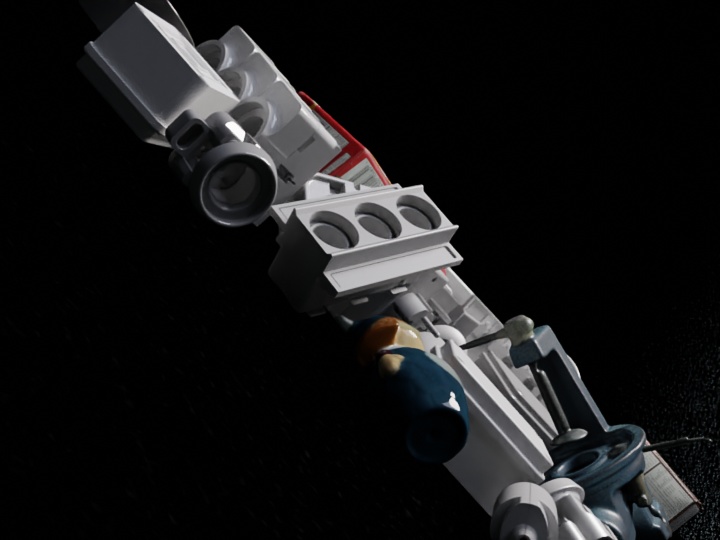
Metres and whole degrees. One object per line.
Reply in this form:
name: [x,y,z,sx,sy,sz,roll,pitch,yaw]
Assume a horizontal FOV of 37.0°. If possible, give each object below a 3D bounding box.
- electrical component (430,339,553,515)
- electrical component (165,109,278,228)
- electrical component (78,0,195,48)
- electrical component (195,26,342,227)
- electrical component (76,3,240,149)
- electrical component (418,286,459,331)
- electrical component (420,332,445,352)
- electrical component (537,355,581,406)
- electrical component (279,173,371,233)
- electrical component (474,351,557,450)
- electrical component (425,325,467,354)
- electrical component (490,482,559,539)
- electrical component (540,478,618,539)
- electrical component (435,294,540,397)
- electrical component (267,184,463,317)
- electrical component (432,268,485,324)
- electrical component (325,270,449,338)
electrical component: [0.081,0.112,0.781,0.113,0.057,0.078,48,6,-4]
electrical component: [-0.086,-0.062,0.696,0.078,0.058,0.057,44,5,-36]
electrical component: [-0.183,-0.209,0.892,0.099,0.064,0.099,48,6,-7]
electrical component: [-0.092,-0.119,0.847,0.062,0.089,0.150,43,8,-44]
electrical component: [-0.138,-0.130,0.748,0.078,0.057,0.113,49,6,2]
electrical component: [0.058,0.032,1.085,0.042,0.064,0.081,48,6,-23]
electrical component: [0.053,0.078,0.851,0.044,0.044,0.065,47,5,-10]
electrical component: [0.202,0.145,1.210,0.108,0.108,0.060,54,1,39]
electrical component: [-0.014,-0.031,0.853,0.095,0.059,0.053,14,50,-25]
electrical component: [0.150,0.148,1.046,0.108,0.056,0.108,46,6,-19]
electrical component: [0.078,0.077,1.051,0.048,0.048,0.062,49,0,0]
electrical component: [0.106,0.165,0.691,0.043,0.043,0.081,49,7,7]
electrical component: [0.147,0.189,0.777,0.078,0.058,0.057,41,12,-50]
electrical component: [0.134,0.095,1.129,0.121,0.078,0.063,45,-3,-29]
electrical component: [0.001,-0.014,0.741,0.121,0.063,0.078,-14,56,-43]
electrical component: [0.070,0.029,1.174,0.121,0.079,0.063,46,29,-24]
electrical component: [0.031,0.030,0.817,0.075,0.083,0.047,52,7,27]
